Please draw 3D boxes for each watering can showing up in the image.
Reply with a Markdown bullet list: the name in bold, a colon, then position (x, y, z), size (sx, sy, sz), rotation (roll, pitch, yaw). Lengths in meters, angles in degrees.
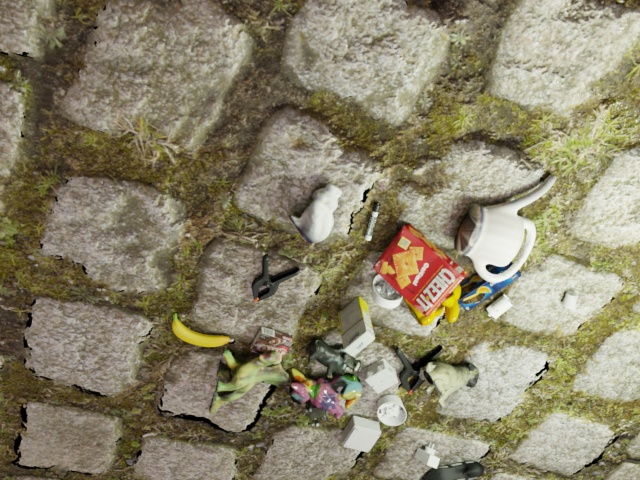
- **watering can**: position (0.515, -0.047, 1.458), size (0.224, 0.105, 0.344), rotation (16, 103, -11)

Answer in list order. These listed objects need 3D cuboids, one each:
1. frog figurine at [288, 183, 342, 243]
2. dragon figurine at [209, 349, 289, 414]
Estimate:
- **frog figurine**: position (0.004, -0.070, 1.392), size (0.159, 0.125, 0.135), rotation (-35, 150, 5)
- **dragon figurine**: position (-0.223, 0.467, 1.676), size (0.242, 0.125, 0.400), rotation (7, 136, -14)
